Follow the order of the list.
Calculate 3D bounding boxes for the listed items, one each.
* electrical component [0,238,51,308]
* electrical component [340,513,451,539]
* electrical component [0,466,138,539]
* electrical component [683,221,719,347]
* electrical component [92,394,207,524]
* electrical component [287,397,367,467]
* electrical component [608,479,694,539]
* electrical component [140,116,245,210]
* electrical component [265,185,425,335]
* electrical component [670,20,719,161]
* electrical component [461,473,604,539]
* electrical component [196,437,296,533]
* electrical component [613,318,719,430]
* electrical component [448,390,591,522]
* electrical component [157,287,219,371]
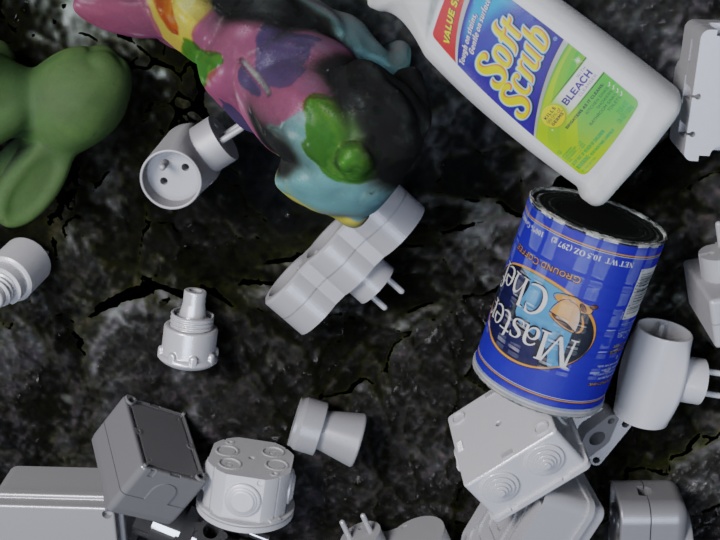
[{"bbox_3d":[-0.269,0.007,0.821,0.040,0.078,0.040,8,122,12],"label":"electrical component"},{"bbox_3d":[0.007,0.237,0.907,0.138,0.052,0.073,-20,109,10],"label":"electrical component"},{"bbox_3d":[-0.250,0.214,0.909,0.113,0.057,0.078,1,111,3],"label":"electrical component"},{"bbox_3d":[0.268,0.002,0.784,0.047,0.083,0.075,-12,110,7],"label":"electrical component"},{"bbox_3d":[-0.174,0.150,0.865,0.062,0.096,0.061,25,114,-38],"label":"electrical component"},{"bbox_3d":[-0.027,0.130,0.871,0.055,0.045,0.045,17,111,-3],"label":"electrical component"},{"bbox_3d":[0.239,0.223,0.888,0.059,0.053,0.095,-1,111,4],"label":"electrical component"},{"bbox_3d":[-0.114,-0.085,0.774,0.079,0.077,0.043,-30,107,13],"label":"electrical component"},{"bbox_3d":[0.000,0.000,0.814,0.074,0.052,0.138,42,108,-12],"label":"electrical component"},{"bbox_3d":[0.250,-0.126,0.750,0.050,0.055,0.089,3,112,2],"label":"electrical component"},{"bbox_3d":[0.138,0.208,0.872,0.057,0.078,0.113,19,112,-19],"label":"electrical component"},{"bbox_3d":[-0.091,0.175,0.874,0.080,0.080,0.051,9,107,0],"label":"electrical component"},{"bbox_3d":[0.246,0.084,0.839,0.079,0.043,0.077,9,111,-1],"label":"electrical component"},{"bbox_3d":[0.120,0.132,0.836,0.100,0.099,0.048,-35,118,15],"label":"electrical component"},{"bbox_3d":[-0.133,0.045,0.845,0.048,0.048,0.062,9,105,0],"label":"electrical component"}]
